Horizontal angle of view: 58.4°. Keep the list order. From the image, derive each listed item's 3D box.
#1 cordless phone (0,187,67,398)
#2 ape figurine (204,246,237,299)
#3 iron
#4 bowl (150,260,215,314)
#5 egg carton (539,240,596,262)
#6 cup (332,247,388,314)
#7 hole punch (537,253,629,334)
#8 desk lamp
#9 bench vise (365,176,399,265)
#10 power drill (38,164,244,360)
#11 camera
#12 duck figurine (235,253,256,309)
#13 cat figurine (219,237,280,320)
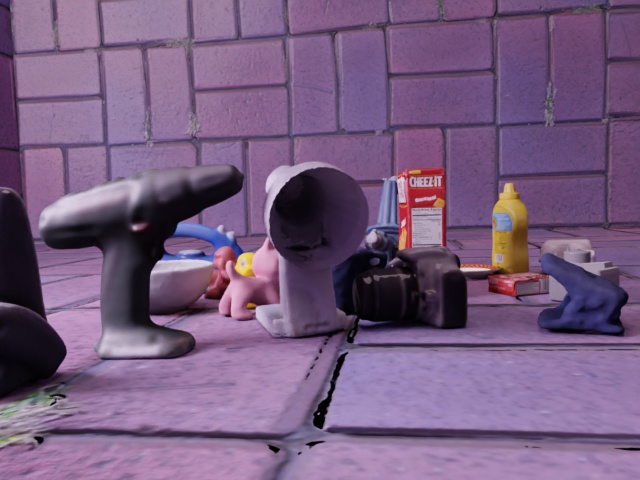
[{"bbox_3d":[-0.323,0.045,0.535,0.147,0.185,0.094,-1,4,8],"label":"cordless phone"},{"bbox_3d":[-0.168,0.057,1.016,0.076,0.092,0.077,-3,4,-17],"label":"ape figurine"},{"bbox_3d":[-0.243,0.029,1.115,0.258,0.141,0.118,-2,4,-4],"label":"iron"},{"bbox_3d":[-0.248,0.075,0.904,0.167,0.075,0.167,-2,4,0],"label":"bowl"},{"bbox_3d":[0.509,0.036,1.180,0.107,0.069,0.151,0,4,24],"label":"egg carton"},{"bbox_3d":[0.041,0.060,0.840,0.117,0.095,0.091,-2,4,0],"label":"cup"},{"bbox_3d":[0.318,0.061,0.696,0.100,0.091,0.109,0,4,22],"label":"hole punch"},{"bbox_3d":[-0.024,0.010,0.715,0.118,0.213,0.203,-3,4,-18],"label":"desk lamp"},{"bbox_3d":[0.160,-0.032,1.246,0.121,0.220,0.207,-1,4,8],"label":"bench vise"},{"bbox_3d":[-0.194,0.023,0.643,0.229,0.208,0.075,-2,4,3],"label":"power drill"},{"bbox_3d":[0.111,0.059,0.764,0.137,0.101,0.143,-3,4,-13],"label":"camera"},{"bbox_3d":[-0.116,0.063,0.940,0.077,0.086,0.104,-3,4,-14],"label":"duck figurine"},{"bbox_3d":[-0.088,0.052,0.856,0.128,0.118,0.067,-5,5,-41],"label":"cat figurine"}]
